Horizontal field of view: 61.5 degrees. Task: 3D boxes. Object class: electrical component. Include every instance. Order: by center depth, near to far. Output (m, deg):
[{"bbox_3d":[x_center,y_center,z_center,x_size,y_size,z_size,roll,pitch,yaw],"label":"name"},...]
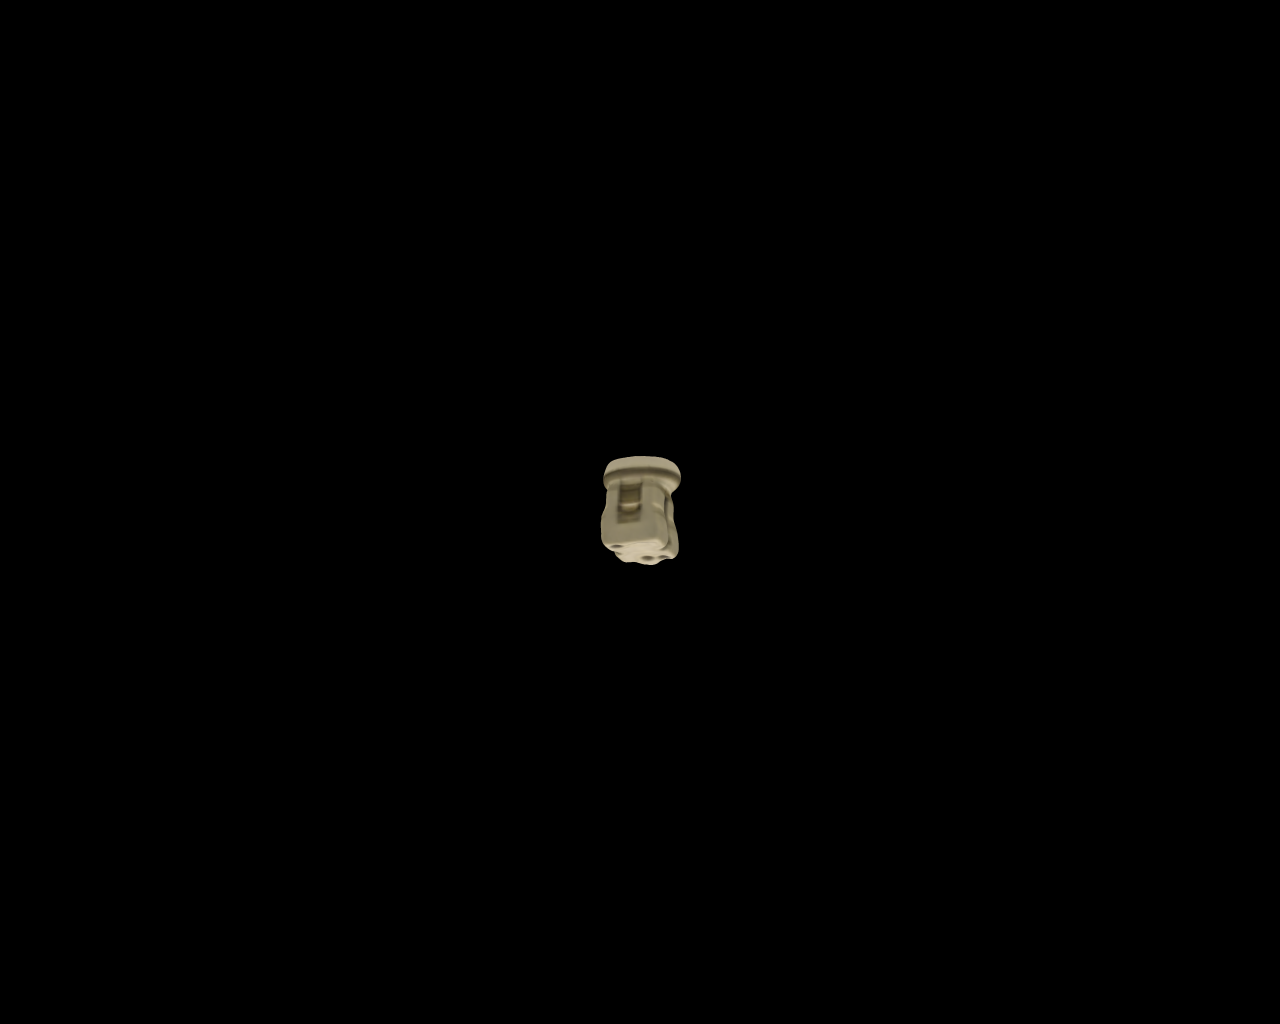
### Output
[{"bbox_3d":[0.001,-0.003,0.650,0.048,0.055,0.066,-5,-19,15],"label":"electrical component"}]
